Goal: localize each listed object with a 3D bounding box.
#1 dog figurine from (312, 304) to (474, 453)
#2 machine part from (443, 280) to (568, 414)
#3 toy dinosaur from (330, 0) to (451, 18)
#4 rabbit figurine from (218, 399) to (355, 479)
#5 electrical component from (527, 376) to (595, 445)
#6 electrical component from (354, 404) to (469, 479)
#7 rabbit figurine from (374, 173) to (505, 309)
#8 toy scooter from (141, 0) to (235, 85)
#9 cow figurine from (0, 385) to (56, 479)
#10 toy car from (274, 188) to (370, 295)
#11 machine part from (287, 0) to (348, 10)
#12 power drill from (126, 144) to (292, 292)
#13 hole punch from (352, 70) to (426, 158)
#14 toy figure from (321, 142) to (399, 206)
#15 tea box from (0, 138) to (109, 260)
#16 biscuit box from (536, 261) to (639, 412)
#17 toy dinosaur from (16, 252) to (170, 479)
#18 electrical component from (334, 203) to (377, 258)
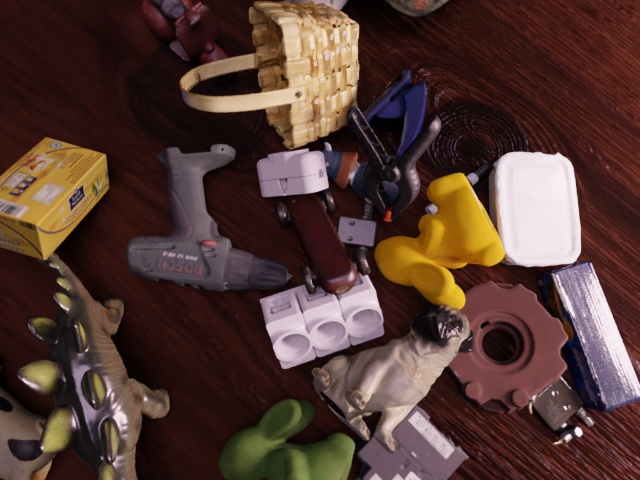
[{"bbox_3d":[0.096,0.161,0.721,0.190,0.172,0.121,-42,119,-23],"label":"dog figurine"},{"bbox_3d":[0.245,0.143,0.737,0.179,0.056,0.179,-5,67,12],"label":"machine part"},{"bbox_3d":[0.116,-0.399,0.780,0.404,0.131,0.192,15,104,-29],"label":"toy dinosaur"},{"bbox_3d":[-0.050,0.288,0.704,0.170,0.121,0.159,14,76,16],"label":"rabbit figurine"},{"bbox_3d":[0.329,0.234,0.752,0.078,0.045,0.102,-33,83,-5],"label":"electrical component"},{"bbox_3d":[0.112,0.296,0.732,0.134,0.058,0.115,-43,82,-7],"label":"electrical component"},{"bbox_3d":[0.162,0.018,0.753,0.173,0.121,0.162,-22,58,18],"label":"rabbit figurine"},{"bbox_3d":[-0.201,-0.318,0.789,0.184,0.135,0.075,44,84,7],"label":"toy scooter"},{"bbox_3d":[-0.437,0.238,0.718,0.195,0.085,0.127,28,87,6],"label":"cow figurine"},{"bbox_3d":[-0.002,-0.002,0.751,0.089,0.053,0.202,-23,45,-5],"label":"toy car"},{"bbox_3d":[0.000,-0.377,0.833,0.079,0.079,0.243,35,81,4],"label":"machine part"},{"bbox_3d":[-0.157,-0.029,0.777,0.232,0.086,0.207,-2,88,1],"label":"power drill"},{"bbox_3d":[0.116,-0.171,0.777,0.092,0.142,0.116,43,96,7],"label":"hole punch"},{"bbox_3d":[0.058,-0.094,0.797,0.155,0.057,0.064,22,76,7],"label":"toy figure"},{"bbox_3d":[-0.375,-0.061,0.733,0.098,0.068,0.170,18,41,3],"label":"tea box"},{"bbox_3d":[0.379,0.135,0.762,0.063,0.059,0.202,-16,81,-5],"label":"biscuit box"},{"bbox_3d":[-0.275,0.206,0.669,0.105,0.198,0.471,-28,80,-2],"label":"toy dinosaur"},{"bbox_3d":[0.051,-0.011,0.799,0.063,0.021,0.094,9,81,1],"label":"electrical component"}]
